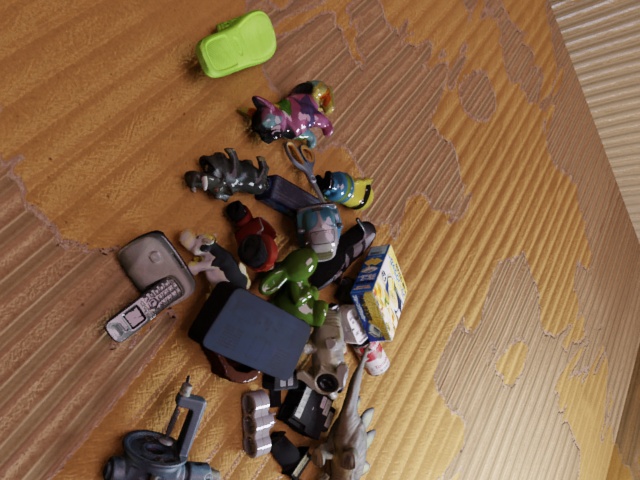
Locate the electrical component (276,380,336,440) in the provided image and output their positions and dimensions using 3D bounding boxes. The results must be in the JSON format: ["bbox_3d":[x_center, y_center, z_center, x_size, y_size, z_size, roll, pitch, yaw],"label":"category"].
[{"bbox_3d":[-0.025,0.396,1.258,0.134,0.058,0.115,45,60,-31],"label":"electrical component"}]

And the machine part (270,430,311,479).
[{"bbox_3d":[-0.071,0.485,1.223,0.084,0.039,0.138,-49,121,-25],"label":"machine part"}]

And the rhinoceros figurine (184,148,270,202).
[{"bbox_3d":[-0.196,-0.135,1.140,0.190,0.073,0.112,-1,91,-41],"label":"rhinoceros figurine"}]

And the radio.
[{"bbox_3d":[-0.132,0.182,1.072,0.229,0.073,0.131,34,78,-37],"label":"radio"}]

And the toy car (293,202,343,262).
[{"bbox_3d":[-0.003,-0.004,1.238,0.161,0.109,0.103,91,-10,-48],"label":"toy car"}]

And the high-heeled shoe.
[{"bbox_3d":[0.061,0.046,1.382,0.248,0.086,0.145,-54,153,-12],"label":"high-heeled shoe"}]

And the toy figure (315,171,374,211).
[{"bbox_3d":[0.064,-0.126,1.373,0.180,0.082,0.089,5,98,-48],"label":"toy figure"}]

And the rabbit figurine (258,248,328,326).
[{"bbox_3d":[-0.060,0.093,1.205,0.159,0.121,0.170,4,110,-10],"label":"rabbit figurine"}]

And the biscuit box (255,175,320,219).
[{"bbox_3d":[-0.055,-0.086,1.271,0.202,0.059,0.063,28,69,-38],"label":"biscuit box"}]

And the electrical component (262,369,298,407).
[{"bbox_3d":[-0.091,0.318,1.211,0.075,0.048,0.119,12,76,-41],"label":"electrical component"}]

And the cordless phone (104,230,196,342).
[{"bbox_3d":[-0.335,0.084,0.984,0.184,0.089,0.146,-43,115,-32],"label":"cordless phone"}]

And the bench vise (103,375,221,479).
[{"bbox_3d":[-0.262,0.379,0.983,0.223,0.129,0.240,20,91,-21],"label":"bench vise"}]

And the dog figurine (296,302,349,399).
[{"bbox_3d":[0.023,0.254,1.260,0.190,0.121,0.172,-50,138,-69],"label":"dog figurine"}]

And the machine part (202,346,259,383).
[{"bbox_3d":[-0.169,0.210,1.143,0.179,0.056,0.179,6,81,-43],"label":"machine part"}]

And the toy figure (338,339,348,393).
[{"bbox_3d":[0.040,0.297,1.331,0.064,0.058,0.154,55,39,-76],"label":"toy figure"}]

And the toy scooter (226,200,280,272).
[{"bbox_3d":[-0.131,0.004,1.158,0.135,0.075,0.184,43,16,-54],"label":"toy scooter"}]

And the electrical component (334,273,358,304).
[{"bbox_3d":[0.073,0.121,1.387,0.102,0.045,0.078,15,105,-39],"label":"electrical component"}]

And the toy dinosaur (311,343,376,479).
[{"bbox_3d":[0.063,0.480,1.261,0.198,0.105,0.470,-20,123,-65],"label":"toy dinosaur"}]

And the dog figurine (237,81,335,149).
[{"bbox_3d":[-0.077,-0.303,1.239,0.219,0.108,0.191,11,74,-37],"label":"dog figurine"}]

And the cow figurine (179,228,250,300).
[{"bbox_3d":[-0.211,0.042,1.080,0.068,0.098,0.167,-92,158,-70],"label":"cow figurine"}]
